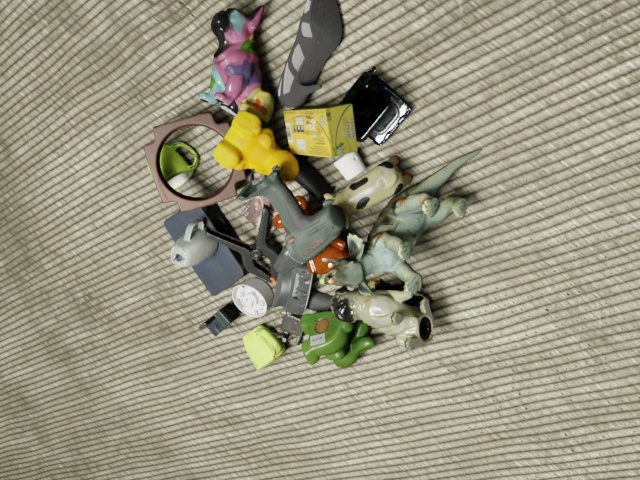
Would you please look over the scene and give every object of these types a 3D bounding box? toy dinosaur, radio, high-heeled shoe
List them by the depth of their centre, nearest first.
[{"bbox_3d":[0.164,-0.028,1.097,0.192,0.405,0.131,19,154,51],"label":"toy dinosaur"},{"bbox_3d":[-0.033,-0.401,1.113,0.145,0.086,0.248,11,96,51],"label":"high-heeled shoe"},{"bbox_3d":[-0.274,0.013,1.349,0.131,0.073,0.229,-30,98,28],"label":"radio"}]

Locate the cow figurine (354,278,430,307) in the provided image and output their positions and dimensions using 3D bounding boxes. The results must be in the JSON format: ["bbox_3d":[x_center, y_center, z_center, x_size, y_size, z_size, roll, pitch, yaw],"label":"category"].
[{"bbox_3d":[0.157,0.135,1.218,0.167,0.068,0.098,28,113,8],"label":"cow figurine"}]

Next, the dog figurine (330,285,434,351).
[{"bbox_3d":[0.133,0.168,1.164,0.191,0.121,0.172,-6,124,45],"label":"dog figurine"}]

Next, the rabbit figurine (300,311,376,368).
[{"bbox_3d":[0.049,0.238,1.281,0.159,0.121,0.170,-25,136,10],"label":"rabbit figurine"}]

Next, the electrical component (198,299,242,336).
[{"bbox_3d":[-0.259,0.208,1.388,0.048,0.119,0.075,47,116,1],"label":"electrical component"}]

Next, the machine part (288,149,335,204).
[{"bbox_3d":[-0.033,-0.139,1.213,0.139,0.039,0.084,40,111,7],"label":"machine part"}]

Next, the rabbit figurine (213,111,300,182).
[{"bbox_3d":[-0.122,-0.176,1.146,0.173,0.162,0.122,30,90,0],"label":"rabbit figurine"}]

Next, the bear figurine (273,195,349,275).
[{"bbox_3d":[-0.004,-0.004,1.220,0.120,0.132,0.196,-46,72,28],"label":"bear figurine"}]

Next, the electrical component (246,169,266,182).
[{"bbox_3d":[-0.146,-0.177,1.252,0.063,0.021,0.093,13,114,18],"label":"electrical component"}]

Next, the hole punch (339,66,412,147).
[{"bbox_3d":[0.108,-0.263,1.091,0.142,0.092,0.116,-50,57,32],"label":"hole punch"}]

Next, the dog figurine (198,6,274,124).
[{"bbox_3d":[-0.156,-0.376,1.137,0.109,0.191,0.219,23,94,54],"label":"dog figurine"}]

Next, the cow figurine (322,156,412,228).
[{"bbox_3d":[0.088,-0.093,1.129,0.195,0.127,0.085,-29,94,27],"label":"cow figurine"}]

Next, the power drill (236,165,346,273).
[{"bbox_3d":[-0.075,-0.038,1.102,0.232,0.086,0.207,-29,105,40],"label":"power drill"}]

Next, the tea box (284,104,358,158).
[{"bbox_3d":[-0.001,-0.225,1.102,0.170,0.068,0.098,20,123,54],"label":"tea box"}]

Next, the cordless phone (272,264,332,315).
[{"bbox_3d":[-0.014,0.118,1.288,0.184,0.089,0.146,14,114,5],"label":"cordless phone"}]

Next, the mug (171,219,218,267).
[{"bbox_3d":[-0.297,0.012,1.254,0.081,0.107,0.109,20,118,11],"label":"mug"}]

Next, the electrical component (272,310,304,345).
[{"bbox_3d":[-0.075,0.215,1.356,0.078,0.045,0.102,25,117,13],"label":"electrical component"}]

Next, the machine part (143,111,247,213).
[{"bbox_3d":[-0.281,-0.177,1.223,0.201,0.087,0.201,-18,104,-8],"label":"machine part"}]
